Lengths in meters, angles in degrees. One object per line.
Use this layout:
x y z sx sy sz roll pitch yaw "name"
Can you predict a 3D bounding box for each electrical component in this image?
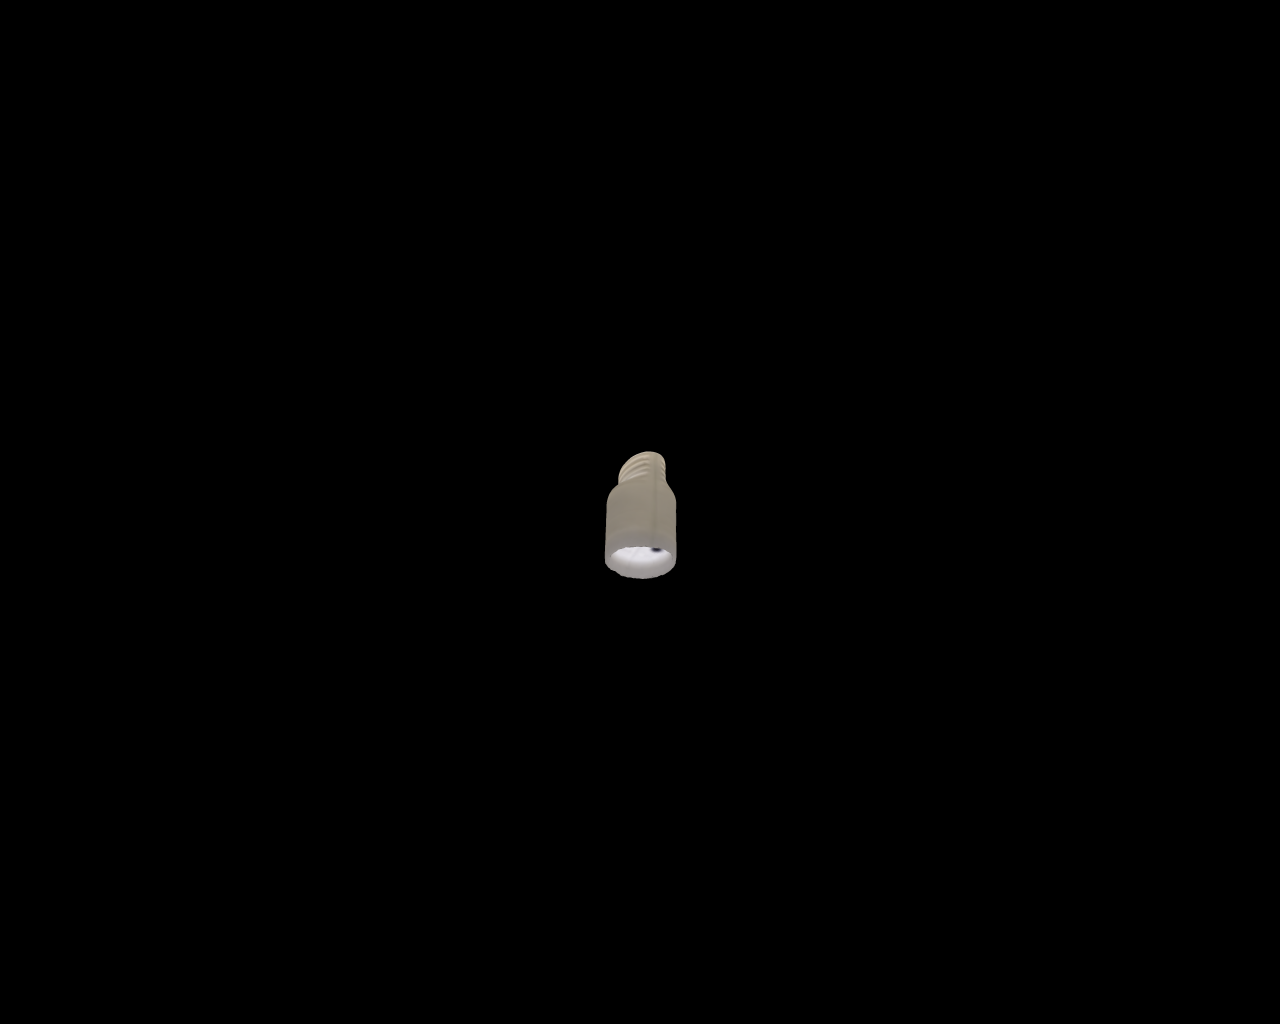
0.001 -0.003 0.650 0.043 0.081 0.043 0 -33 0 "electrical component"
